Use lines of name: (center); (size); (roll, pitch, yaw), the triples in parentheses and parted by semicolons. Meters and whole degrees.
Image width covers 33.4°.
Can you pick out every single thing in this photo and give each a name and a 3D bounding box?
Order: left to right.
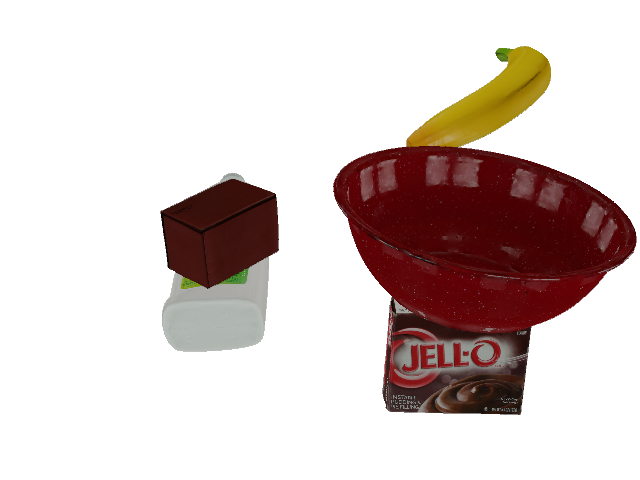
foam brick: (-0.078, -0.007, 0.836); (0.078, 0.051, 0.053); (-28, 36, -37)
bleach bottle: (-0.105, 0.009, 1.126); (0.102, 0.068, 0.251); (-3, 37, 0)
pudding box: (0.110, 0.093, 0.864); (0.113, 0.090, 0.039); (1, 24, -3)
bowl: (0.084, 0.004, 0.579); (0.162, 0.055, 0.162); (6, 26, -3)
banana: (0.141, -0.116, 0.866); (0.070, 0.037, 0.197); (-13, 20, 40)
